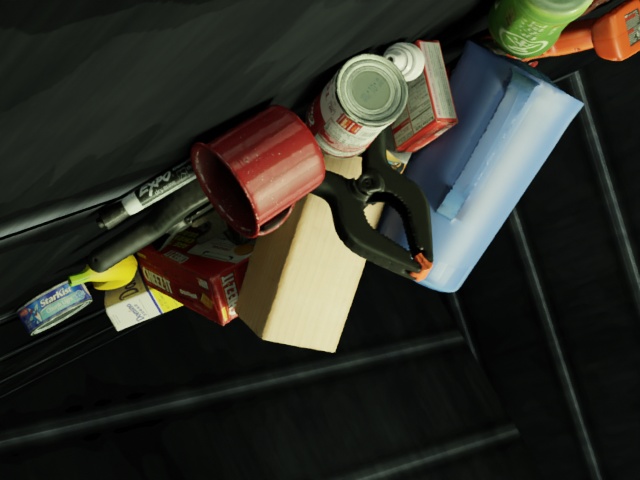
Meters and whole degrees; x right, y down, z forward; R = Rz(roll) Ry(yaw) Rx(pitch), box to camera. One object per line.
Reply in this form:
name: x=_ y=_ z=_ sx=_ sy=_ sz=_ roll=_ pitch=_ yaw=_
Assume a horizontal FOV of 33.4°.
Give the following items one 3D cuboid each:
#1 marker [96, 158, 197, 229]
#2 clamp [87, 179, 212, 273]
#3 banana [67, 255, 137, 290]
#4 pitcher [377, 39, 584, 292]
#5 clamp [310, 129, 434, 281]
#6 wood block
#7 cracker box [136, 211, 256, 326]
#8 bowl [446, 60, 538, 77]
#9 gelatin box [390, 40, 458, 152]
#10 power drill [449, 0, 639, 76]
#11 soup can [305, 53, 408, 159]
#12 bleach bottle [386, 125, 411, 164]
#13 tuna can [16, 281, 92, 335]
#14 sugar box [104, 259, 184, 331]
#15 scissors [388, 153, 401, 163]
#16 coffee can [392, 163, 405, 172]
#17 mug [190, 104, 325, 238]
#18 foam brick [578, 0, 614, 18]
marker: x=-0.143 y=-0.045 z=0.936 sx=0.121 sy=0.020 sz=0.020 roll=-31 pitch=178 yaw=0
clamp: x=-0.158 y=-0.020 z=1.076 sx=0.172 sy=0.039 sz=0.120 roll=-38 pitch=179 yaw=38
banana: x=-0.245 y=0.034 z=1.240 sx=0.069 sy=0.037 sz=0.198 roll=-12 pitch=175 yaw=-4
pitcher: x=0.150 y=-0.071 z=1.085 sx=0.149 sy=0.145 sz=0.243 roll=18 pitch=106 yaw=-42
clamp: x=0.046 y=-0.056 z=1.017 sx=0.164 sy=0.210 sz=0.036 roll=-37 pitch=166 yaw=-20
wood block: x=-0.008 y=0.001 z=1.116 sx=0.090 sy=0.206 sz=0.091 roll=13 pitch=-169 yaw=-27
cracker box: x=-0.083 y=0.004 z=1.249 sx=0.213 sy=0.072 sz=0.164 roll=-31 pitch=-148 yaw=-30
bowl: x=0.196 y=-0.207 z=1.369 sx=0.162 sy=0.055 sz=0.162 roll=-31 pitch=178 yaw=-1
gelatin box: x=0.096 y=-0.140 z=1.045 sx=0.030 sy=0.089 sz=0.073 roll=-3 pitch=163 yaw=-31
power drill: x=0.255 y=-0.218 z=1.196 sx=0.188 sy=0.057 sz=0.184 roll=-3 pitch=-159 yaw=37
soup can: x=0.032 y=-0.119 z=0.959 sx=0.068 sy=0.068 sz=0.102 roll=-30 pitch=178 yaw=-19
bleach bottle: x=0.119 y=-0.122 z=1.246 sx=0.102 sy=0.068 sz=0.250 roll=-48 pitch=164 yaw=1
tuna can: x=-0.315 y=0.079 z=1.271 sx=0.086 sy=0.034 sz=0.086 roll=-31 pitch=178 yaw=-1
sugar box: x=-0.187 y=0.046 z=1.359 sx=0.176 sy=0.048 sz=0.093 roll=-20 pitch=-149 yaw=4
scissors: x=0.057 y=-0.112 z=1.441 sx=0.202 sy=0.096 sz=0.016 roll=-36 pitch=-151 yaw=44
coffee can: x=0.121 y=-0.131 z=1.485 sx=0.141 sy=0.103 sz=0.102 roll=-32 pitch=177 yaw=39
mug: x=-0.048 y=-0.053 z=0.910 sx=0.081 sy=0.093 sz=0.117 roll=-35 pitch=137 yaw=-21
foam brick: x=0.292 y=-0.275 z=1.122 sx=0.078 sy=0.051 sz=0.053 roll=-29 pitch=177 yaw=-38
